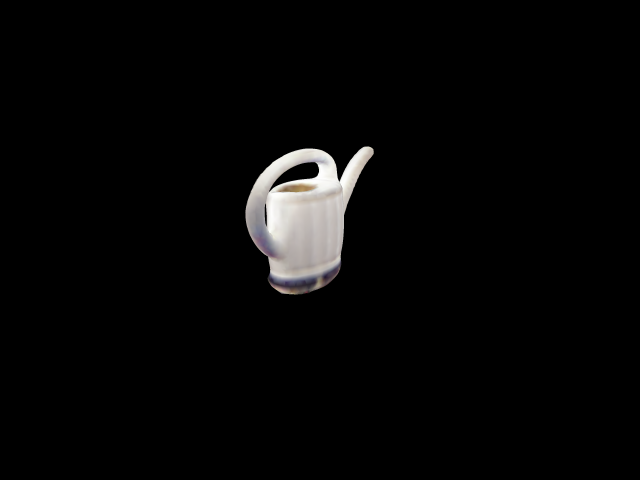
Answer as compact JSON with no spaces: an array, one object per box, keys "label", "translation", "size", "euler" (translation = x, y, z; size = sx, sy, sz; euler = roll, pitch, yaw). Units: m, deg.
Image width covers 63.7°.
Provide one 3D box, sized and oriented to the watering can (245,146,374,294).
[{"label":"watering can","translation":[0.003,-0.043,0.850],"size":[0.104,0.221,0.351],"euler":[10,20,33]}]
